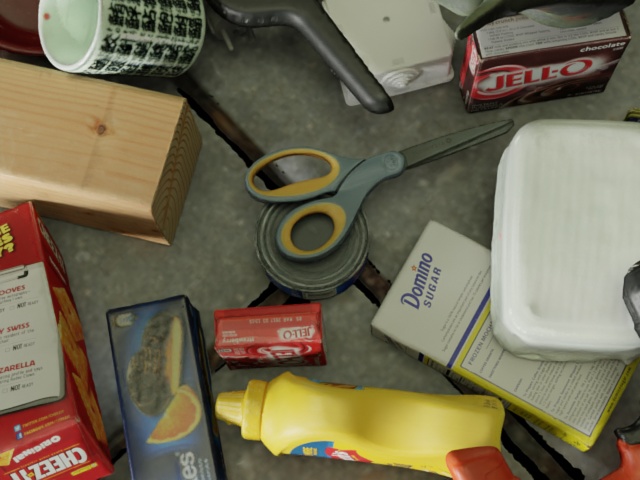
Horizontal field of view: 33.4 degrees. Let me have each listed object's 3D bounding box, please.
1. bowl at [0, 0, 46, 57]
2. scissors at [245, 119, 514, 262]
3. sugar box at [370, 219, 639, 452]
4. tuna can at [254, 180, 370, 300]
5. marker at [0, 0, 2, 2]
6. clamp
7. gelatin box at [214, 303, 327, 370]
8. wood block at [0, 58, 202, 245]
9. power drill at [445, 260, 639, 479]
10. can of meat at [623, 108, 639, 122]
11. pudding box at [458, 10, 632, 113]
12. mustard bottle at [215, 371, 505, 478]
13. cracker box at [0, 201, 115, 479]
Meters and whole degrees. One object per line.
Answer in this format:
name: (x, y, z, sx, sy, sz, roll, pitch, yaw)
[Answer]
bowl: (-0.222, -0.214, 0.840, 0.162, 0.055, 0.162, 2, 81, -15)
scissors: (0.046, -0.035, 0.776, 0.201, 0.016, 0.096, -4, 75, 1)
sugar box: (0.134, 0.068, 0.765, 0.176, 0.048, 0.093, 29, 78, 13)
tuna can: (-0.005, 0.001, 0.794, 0.086, 0.034, 0.086, -1, 74, 2)
marker: (-0.240, -0.240, 0.880, 0.020, 0.020, 0.121, 22, 76, 8)
clamp: (-0.010, -0.203, 0.802, 0.210, 0.036, 0.164, 24, 78, 8)
gelatin box: (-0.033, 0.070, 0.747, 0.073, 0.089, 0.030, -3, 73, 1)
wood block: (-0.204, -0.071, 0.794, 0.206, 0.090, 0.091, 13, 74, 6)
power drill: (0.174, 0.124, 0.642, 0.187, 0.057, 0.184, -25, 82, 0)
can of meat: (0.244, -0.033, 0.783, 0.102, 0.057, 0.084, 36, 81, 12)
pudding box: (0.164, -0.136, 0.797, 0.113, 0.090, 0.039, -11, 73, -1)
mustard bottle: (0.024, 0.124, 0.725, 0.191, 0.096, 0.058, 7, 77, 4)
cracker box: (-0.242, 0.090, 0.717, 0.164, 0.072, 0.214, -22, 45, -5)
